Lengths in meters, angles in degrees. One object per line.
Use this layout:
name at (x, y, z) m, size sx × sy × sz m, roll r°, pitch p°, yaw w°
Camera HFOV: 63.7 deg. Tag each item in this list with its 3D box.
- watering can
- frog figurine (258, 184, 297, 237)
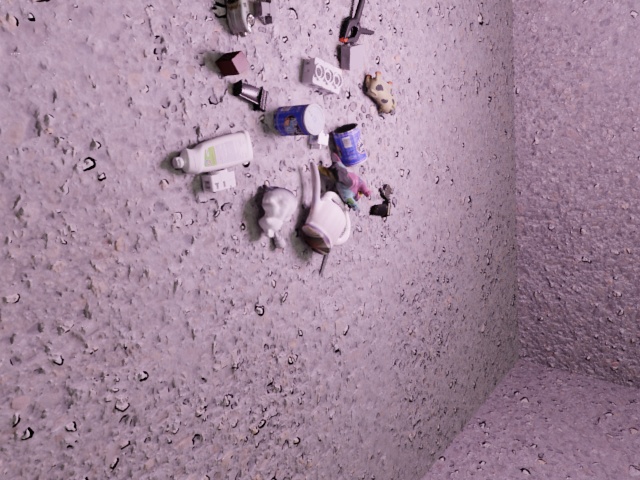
watering can at (0.006, -0.094, 1.864) m, size 0.341 × 0.104 × 0.229 m, roll 56°, pitch 51°, yaw -35°
frog figurine at (-0.142, -0.089, 1.680) m, size 0.135 × 0.122 × 0.162 m, roll 56°, pitch 40°, yaw -61°
